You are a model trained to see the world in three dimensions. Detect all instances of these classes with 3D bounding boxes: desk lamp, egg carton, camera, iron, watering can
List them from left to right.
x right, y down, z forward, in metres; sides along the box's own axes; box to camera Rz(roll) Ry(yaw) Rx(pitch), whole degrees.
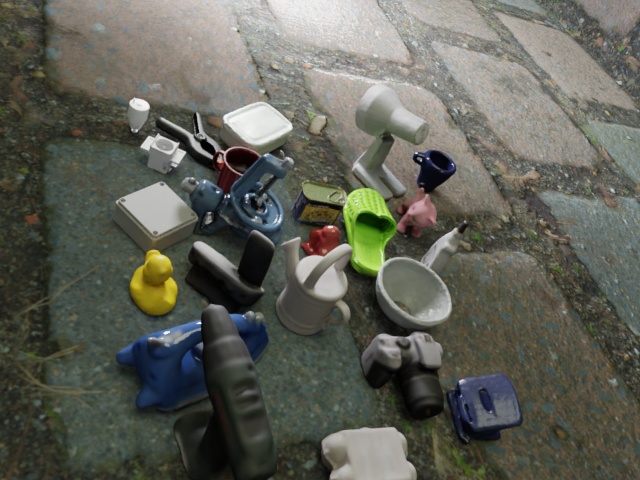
[{"bbox_3d":[-0.167,0.158,0.881,0.259,0.141,0.118,-14,58,-38],"label":"iron"},{"bbox_3d":[-0.008,0.071,1.014,0.173,0.194,0.101,32,42,2],"label":"watering can"},{"bbox_3d":[0.076,0.348,0.889,0.151,0.069,0.107,5,48,-26],"label":"egg carton"},{"bbox_3d":[0.165,-0.242,1.398,0.118,0.213,0.203,-22,63,-41],"label":"desk lamp"},{"bbox_3d":[0.165,0.239,1.020,0.143,0.100,0.136,9,46,-22],"label":"camera"}]

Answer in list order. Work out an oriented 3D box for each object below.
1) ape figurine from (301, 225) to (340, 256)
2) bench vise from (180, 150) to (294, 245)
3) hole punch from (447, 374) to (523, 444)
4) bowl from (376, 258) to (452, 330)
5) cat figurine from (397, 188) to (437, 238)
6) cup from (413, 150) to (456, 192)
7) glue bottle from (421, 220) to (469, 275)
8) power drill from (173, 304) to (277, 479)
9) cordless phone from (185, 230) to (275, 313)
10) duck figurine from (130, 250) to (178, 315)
[{"bbox_3d":[0.011,0.004,1.166,0.076,0.092,0.078,20,43,-11],"label":"ape figurine"},{"bbox_3d":[-0.146,-0.080,1.063,0.208,0.219,0.121,5,48,-26],"label":"bench vise"},{"bbox_3d":[0.299,0.304,1.041,0.101,0.091,0.108,10,46,-21],"label":"hole punch"},{"bbox_3d":[0.177,0.121,1.161,0.168,0.074,0.167,16,44,-16],"label":"bowl"},{"bbox_3d":[0.233,-0.068,1.342,0.067,0.117,0.128,19,43,-12],"label":"cat figurine"},{"bbox_3d":[0.281,-0.177,1.491,0.118,0.095,0.091,20,43,-12],"label":"cup"},{"bbox_3d":[0.271,0.019,1.237,0.037,0.173,0.078,25,42,-5],"label":"glue bottle"},{"bbox_3d":[-0.135,0.232,0.777,0.076,0.208,0.229,-7,54,-34],"label":"power drill"},{"bbox_3d":[-0.147,0.028,0.984,0.147,0.185,0.094,35,42,6],"label":"cordless phone"},{"bbox_3d":[-0.271,0.066,0.952,0.078,0.086,0.104,-4,52,-32],"label":"duck figurine"}]
